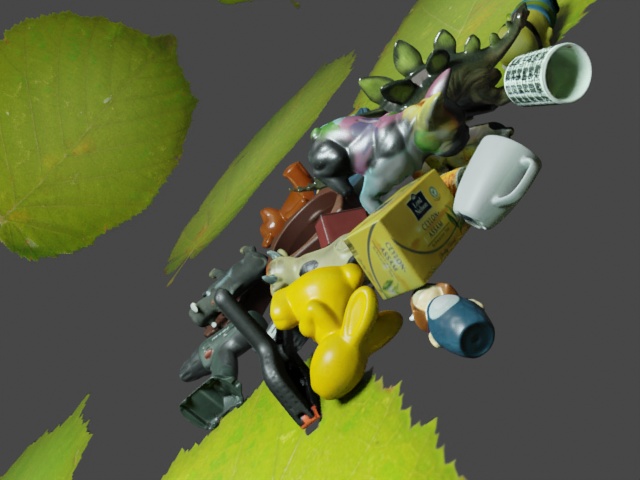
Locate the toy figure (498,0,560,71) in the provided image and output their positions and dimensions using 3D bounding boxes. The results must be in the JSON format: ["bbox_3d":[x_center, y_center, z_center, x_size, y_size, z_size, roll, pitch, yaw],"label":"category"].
[{"bbox_3d":[0.361,-0.369,0.942,0.180,0.089,0.082,-60,17,-24],"label":"toy figure"}]

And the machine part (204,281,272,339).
[{"bbox_3d":[-0.175,0.147,1.143,0.179,0.056,0.179,-42,19,18],"label":"machine part"}]

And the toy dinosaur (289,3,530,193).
[{"bbox_3d":[0.152,-0.212,0.893,0.471,0.198,0.105,-45,38,18],"label":"toy dinosaur"}]

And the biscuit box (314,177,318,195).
[{"bbox_3d":[0.027,-0.130,1.240,0.063,0.059,0.203,-41,20,18],"label":"biscuit box"}]

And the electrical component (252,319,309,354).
[{"bbox_3d":[-0.054,0.150,0.889,0.119,0.047,0.075,-54,20,-18],"label":"electrical component"}]

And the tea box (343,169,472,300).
[{"bbox_3d":[0.117,-0.011,0.689,0.068,0.098,0.169,-29,8,45],"label":"tea box"}]

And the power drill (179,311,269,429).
[{"bbox_3d":[-0.190,0.242,0.977,0.232,0.086,0.207,-40,13,14],"label":"power drill"}]

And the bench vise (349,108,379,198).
[{"bbox_3d":[0.101,-0.200,1.099,0.223,0.129,0.241,-57,29,39],"label":"bench vise"}]

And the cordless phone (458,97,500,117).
[{"bbox_3d":[0.278,-0.283,1.004,0.146,0.088,0.184,-53,31,-17],"label":"cordless phone"}]

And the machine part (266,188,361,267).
[{"bbox_3d":[-0.002,-0.003,1.020,0.201,0.087,0.201,-39,21,20],"label":"machine part"}]

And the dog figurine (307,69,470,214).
[{"bbox_3d":[0.100,-0.154,0.766,0.219,0.191,0.108,-55,3,44],"label":"dog figurine"}]

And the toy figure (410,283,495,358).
[{"bbox_3d":[0.140,0.081,0.602,0.064,0.057,0.154,-11,14,-11],"label":"toy figure"}]

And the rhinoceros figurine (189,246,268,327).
[{"bbox_3d":[-0.174,0.096,1.058,0.190,0.073,0.112,-41,28,-2],"label":"rhinoceros figurine"}]

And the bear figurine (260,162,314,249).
[{"bbox_3d":[-0.088,-0.080,1.297,0.196,0.132,0.120,-38,6,13],"label":"bear figurine"}]

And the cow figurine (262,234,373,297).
[{"bbox_3d":[-0.001,0.050,0.822,0.195,0.127,0.085,-28,36,32],"label":"cow figurine"}]

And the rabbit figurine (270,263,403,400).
[{"bbox_3d":[0.028,0.124,0.713,0.162,0.121,0.173,-29,39,23],"label":"rabbit figurine"}]

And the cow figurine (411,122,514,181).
[{"bbox_3d":[0.215,-0.134,0.833,0.098,0.068,0.167,-50,22,-24],"label":"cow figurine"}]

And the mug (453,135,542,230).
[{"bbox_3d":[0.225,-0.065,0.678,0.107,0.080,0.110,-59,23,1],"label":"mug"}]
